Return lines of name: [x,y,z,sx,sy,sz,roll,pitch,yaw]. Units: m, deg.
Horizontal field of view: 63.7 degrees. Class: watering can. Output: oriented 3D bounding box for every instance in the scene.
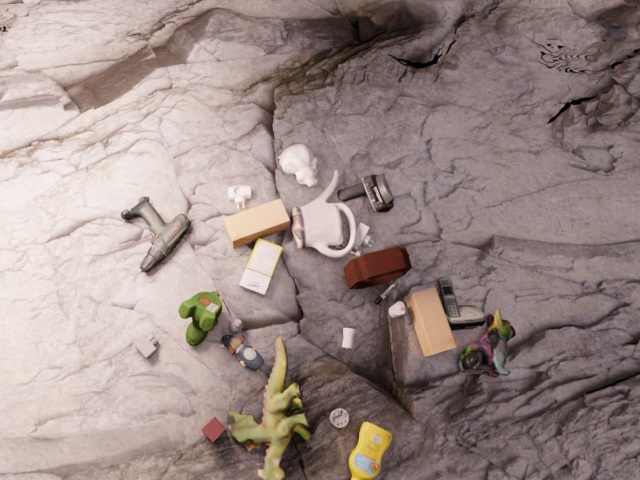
watering can: [0.006,-0.091,1.813,0.225,0.102,0.355,-5,62,-10]

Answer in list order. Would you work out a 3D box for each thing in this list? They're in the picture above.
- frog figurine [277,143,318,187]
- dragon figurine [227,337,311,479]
frog figurine: [-0.068,-0.267,1.859,0.138,0.120,0.162,-11,59,-33]
dragon figurine: [-0.164,0.525,1.552,0.243,0.120,0.416,-17,73,-6]
